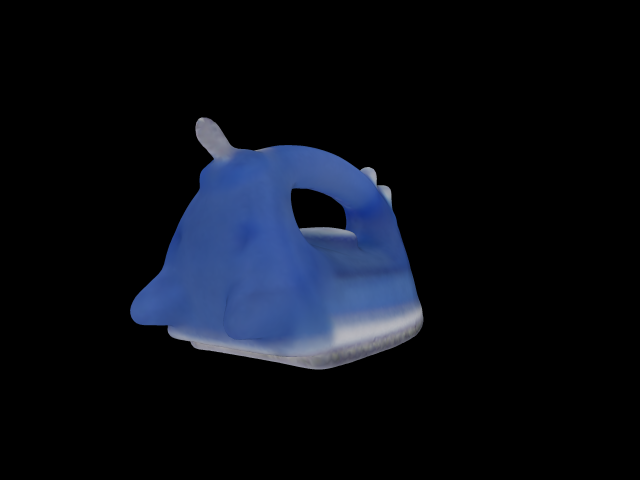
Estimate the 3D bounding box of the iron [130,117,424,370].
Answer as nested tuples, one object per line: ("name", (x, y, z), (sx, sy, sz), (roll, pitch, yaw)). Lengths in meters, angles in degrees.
("iron", (0.004, 0.001, 0.400), (0.118, 0.141, 0.259), (2, 3, 36))
